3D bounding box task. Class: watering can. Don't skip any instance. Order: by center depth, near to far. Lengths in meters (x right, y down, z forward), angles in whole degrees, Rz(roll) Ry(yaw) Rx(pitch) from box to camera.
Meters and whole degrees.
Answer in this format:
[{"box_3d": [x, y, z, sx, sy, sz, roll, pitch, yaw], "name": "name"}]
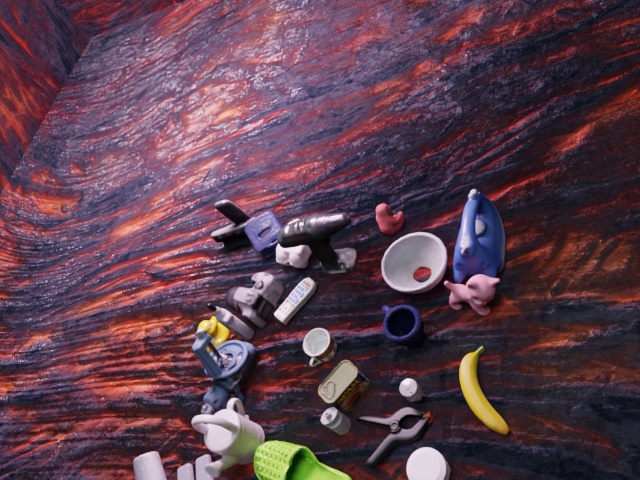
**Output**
[{"box_3d": [-0.217, 0.452, 1.321, 0.101, 0.195, 0.172, -27, 47, 13], "name": "watering can"}]

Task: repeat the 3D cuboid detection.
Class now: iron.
[{"box_3d": [0.365, -0.032, 1.349, 0.118, 0.142, 0.258, -6, 55, 29], "name": "iron"}]

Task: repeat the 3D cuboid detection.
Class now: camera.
[{"box_3d": [-0.195, 0.154, 1.593, 0.136, 0.101, 0.143, 11, 64, 37], "name": "camera"}]

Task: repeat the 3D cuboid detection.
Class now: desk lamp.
[{"box_3d": [-0.337, 0.576, 1.292, 0.118, 0.214, 0.203, -29, 47, 11], "name": "desk lamp"}]

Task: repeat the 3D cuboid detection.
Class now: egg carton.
[{"box_3d": [-0.059, 0.009, 1.636, 0.107, 0.070, 0.150, 6, 62, 35], "name": "egg carton"}]

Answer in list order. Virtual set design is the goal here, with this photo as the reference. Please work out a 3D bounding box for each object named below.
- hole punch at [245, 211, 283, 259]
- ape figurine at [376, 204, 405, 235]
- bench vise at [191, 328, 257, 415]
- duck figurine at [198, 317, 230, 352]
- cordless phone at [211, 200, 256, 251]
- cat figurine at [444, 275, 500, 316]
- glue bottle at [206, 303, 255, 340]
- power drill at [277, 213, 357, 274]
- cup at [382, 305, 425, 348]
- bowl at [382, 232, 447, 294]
[{"box_3d": [-0.154, -0.017, 1.701, 0.108, 0.091, 0.101, -36, 46, 5], "name": "hole punch"}, {"box_3d": [0.179, -0.062, 1.524, 0.077, 0.092, 0.076, 22, 71, 41], "name": "ape figurine"}, {"box_3d": [-0.247, 0.323, 1.417, 0.121, 0.220, 0.207, -15, 51, 23], "name": "bench vise"}, {"box_3d": [-0.308, 0.262, 1.595, 0.077, 0.086, 0.105, 21, 71, 41], "name": "duck figurine"}, {"box_3d": [-0.282, -0.058, 1.746, 0.147, 0.186, 0.094, -19, 49, 19], "name": "cordless phone"}, {"box_3d": [0.339, 0.112, 1.276, 0.127, 0.118, 0.067, 7, 62, 35], "name": "cat figurine"}, {"box_3d": [-0.248, 0.212, 1.533, 0.077, 0.174, 0.037, 16, 67, 39], "name": "glue bottle"}, {"box_3d": [0.014, 0.005, 1.496, 0.228, 0.209, 0.075, -8, 54, 28], "name": "power drill"}, {"box_3d": [0.193, 0.202, 1.317, 0.092, 0.095, 0.117, -46, 46, -5], "name": "cup"}, {"box_3d": [0.240, 0.068, 1.401, 0.167, 0.075, 0.167, -17, 50, 21], "name": "bowl"}]
